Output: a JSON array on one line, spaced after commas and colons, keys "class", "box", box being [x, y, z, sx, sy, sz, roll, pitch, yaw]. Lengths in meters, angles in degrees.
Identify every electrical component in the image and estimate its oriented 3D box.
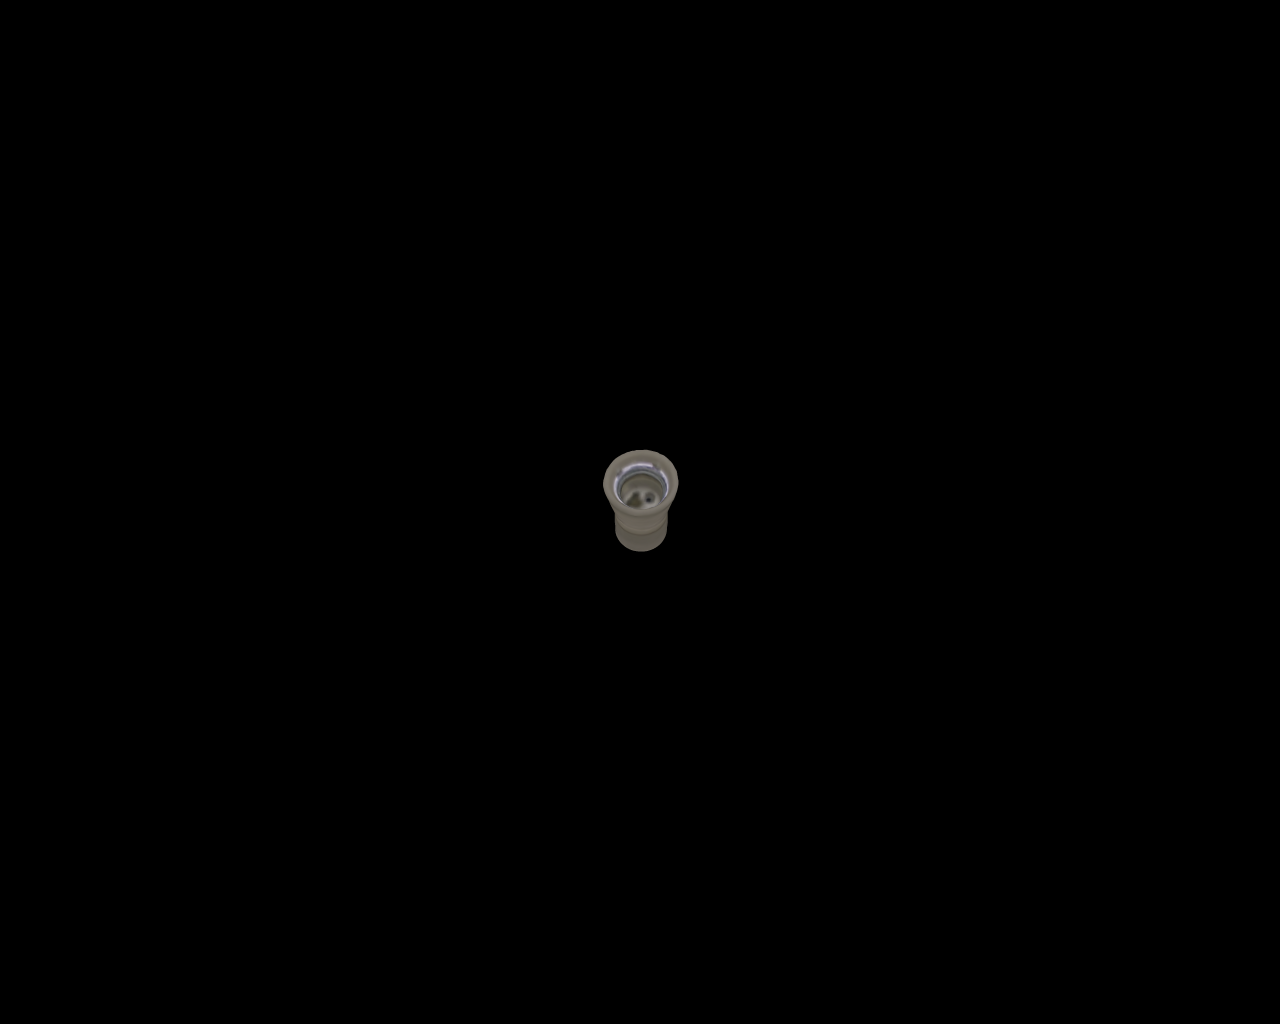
[{"class": "electrical component", "box": [0.001, -0.003, 0.650, 0.044, 0.044, 0.065, 0, -30, 0]}]
